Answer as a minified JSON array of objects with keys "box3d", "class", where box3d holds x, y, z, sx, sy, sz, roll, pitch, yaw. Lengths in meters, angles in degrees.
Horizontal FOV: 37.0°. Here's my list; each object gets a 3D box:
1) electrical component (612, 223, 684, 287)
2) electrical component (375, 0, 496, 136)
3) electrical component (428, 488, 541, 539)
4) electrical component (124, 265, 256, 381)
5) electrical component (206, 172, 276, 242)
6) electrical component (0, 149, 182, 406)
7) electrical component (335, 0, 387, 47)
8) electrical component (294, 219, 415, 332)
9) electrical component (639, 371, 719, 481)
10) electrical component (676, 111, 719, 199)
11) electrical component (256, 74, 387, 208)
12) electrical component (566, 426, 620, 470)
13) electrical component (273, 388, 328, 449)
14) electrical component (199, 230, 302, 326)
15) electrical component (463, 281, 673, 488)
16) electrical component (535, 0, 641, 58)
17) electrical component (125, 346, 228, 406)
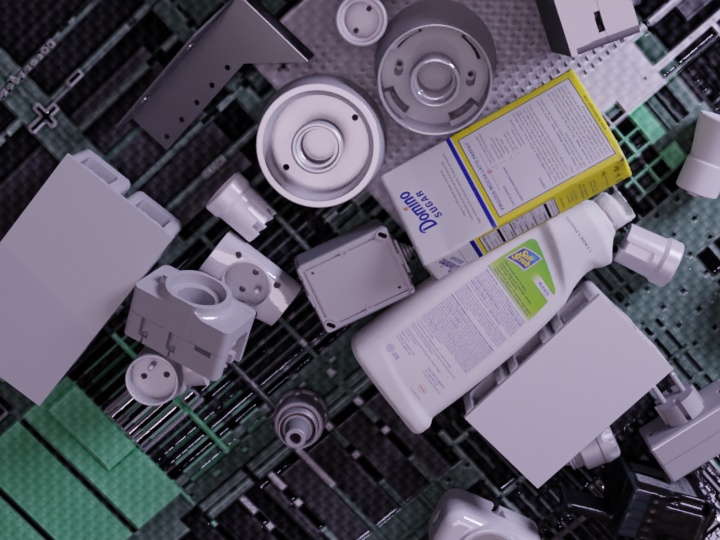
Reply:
[{"box3d":[0.237,-0.013,0.887,0.046,0.040,0.040,26,103,2],"class":"electrical component"},{"box3d":[0.060,-0.159,0.858,0.099,0.064,0.099,2,117,4],"class":"electrical component"},{"box3d":[0.110,0.239,0.941,0.095,0.059,0.053,24,103,-4],"class":"electrical component"},{"box3d":[-0.136,0.038,0.869,0.089,0.050,0.055,26,119,12],"class":"electrical component"},{"box3d":[-0.098,-0.051,0.890,0.046,0.040,0.040,43,101,-13],"class":"electrical component"},{"box3d":[-0.247,0.004,0.897,0.105,0.060,0.186,39,102,-7],"class":"electrical component"},{"box3d":[0.002,-0.197,0.847,0.040,0.046,0.040,0,104,2],"class":"electrical component"},{"box3d":[0.000,0.000,0.891,0.096,0.061,0.061,-25,103,-1],"class":"electrical component"},{"box3d":[0.276,0.121,0.913,0.083,0.047,0.075,-35,100,9],"class":"electrical component"},{"box3d":[0.282,-0.090,0.866,0.044,0.044,0.065,18,108,-2],"class":"electrical component"},{"box3d":[-0.032,-0.101,0.864,0.108,0.060,0.108,0,103,2],"class":"electrical component"},{"box3d":[0.192,0.157,0.932,0.061,0.035,0.035,-24,101,10],"class":"electrical component"},{"box3d":[-0.053,0.132,0.920,0.048,0.062,0.048,0,104,2],"class":"electrical component"},{"box3d":[-0.103,0.020,0.904,0.077,0.044,0.079,38,105,-6],"class":"electrical component"},{"box3d":[0.170,0.093,0.903,0.089,0.061,0.150,44,101,-8],"class":"electrical component"},{"box3d":[0.150,-0.259,0.797,0.060,0.105,0.186,-19,102,6],"class":"electrical component"},{"box3d":[-0.149,0.080,0.903,0.079,0.077,0.043,-4,103,3],"class":"electrical component"}]
